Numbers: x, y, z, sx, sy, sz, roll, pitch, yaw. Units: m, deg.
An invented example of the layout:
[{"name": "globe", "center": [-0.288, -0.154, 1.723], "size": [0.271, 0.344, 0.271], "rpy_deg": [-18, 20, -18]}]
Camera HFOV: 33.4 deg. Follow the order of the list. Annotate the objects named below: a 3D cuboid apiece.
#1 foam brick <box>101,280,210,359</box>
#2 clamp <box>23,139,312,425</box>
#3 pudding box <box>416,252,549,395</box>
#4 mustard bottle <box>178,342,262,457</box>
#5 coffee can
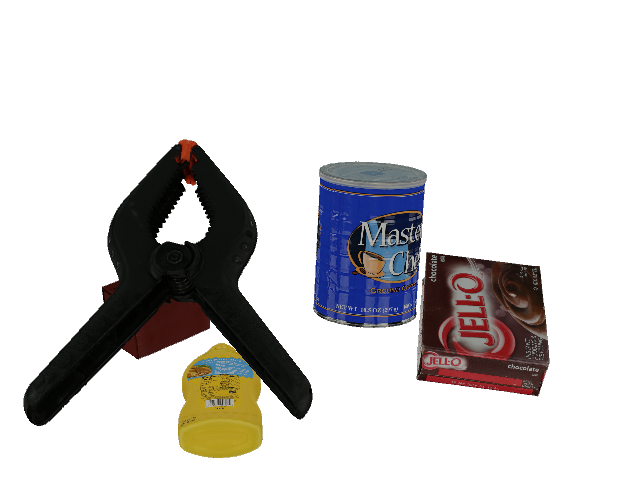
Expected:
[{"name": "foam brick", "center": [-0.142, 0.058, 0.926], "size": [0.078, 0.051, 0.053], "rpy_deg": [-22, 30, -34]}, {"name": "clamp", "center": [-0.078, 0.025, 0.659], "size": [0.164, 0.210, 0.036], "rpy_deg": [4, -37, 5]}, {"name": "pudding box", "center": [0.118, 0.060, 0.792], "size": [0.090, 0.039, 0.113], "rpy_deg": [8, 36, 1]}, {"name": "mustard bottle", "center": [-0.120, 0.182, 1.288], "size": [0.096, 0.058, 0.191], "rpy_deg": [-3, 27, -3]}, {"name": "coffee can", "center": [0.047, 0.002, 1.031], "size": [0.103, 0.140, 0.103], "rpy_deg": [3, 14, -1]}]
